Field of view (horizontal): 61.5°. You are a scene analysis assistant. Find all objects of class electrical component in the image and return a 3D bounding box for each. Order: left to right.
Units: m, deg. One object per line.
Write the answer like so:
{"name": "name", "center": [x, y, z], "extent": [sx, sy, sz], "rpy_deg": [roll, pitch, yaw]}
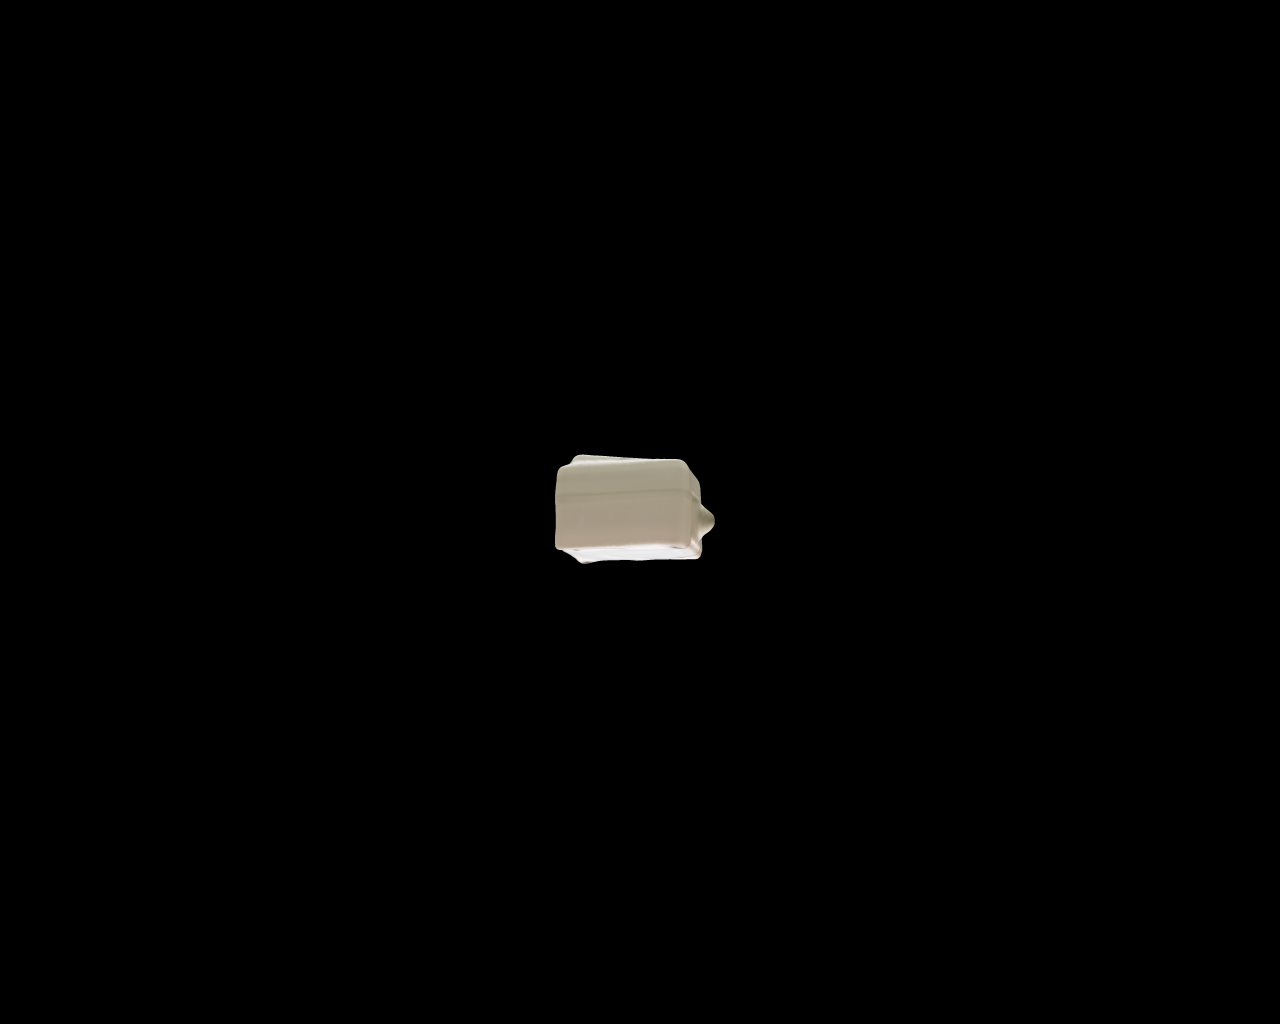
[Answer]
{"name": "electrical component", "center": [0.001, -0.003, 0.650], "extent": [0.096, 0.061, 0.061], "rpy_deg": [-2, -11, 12]}
